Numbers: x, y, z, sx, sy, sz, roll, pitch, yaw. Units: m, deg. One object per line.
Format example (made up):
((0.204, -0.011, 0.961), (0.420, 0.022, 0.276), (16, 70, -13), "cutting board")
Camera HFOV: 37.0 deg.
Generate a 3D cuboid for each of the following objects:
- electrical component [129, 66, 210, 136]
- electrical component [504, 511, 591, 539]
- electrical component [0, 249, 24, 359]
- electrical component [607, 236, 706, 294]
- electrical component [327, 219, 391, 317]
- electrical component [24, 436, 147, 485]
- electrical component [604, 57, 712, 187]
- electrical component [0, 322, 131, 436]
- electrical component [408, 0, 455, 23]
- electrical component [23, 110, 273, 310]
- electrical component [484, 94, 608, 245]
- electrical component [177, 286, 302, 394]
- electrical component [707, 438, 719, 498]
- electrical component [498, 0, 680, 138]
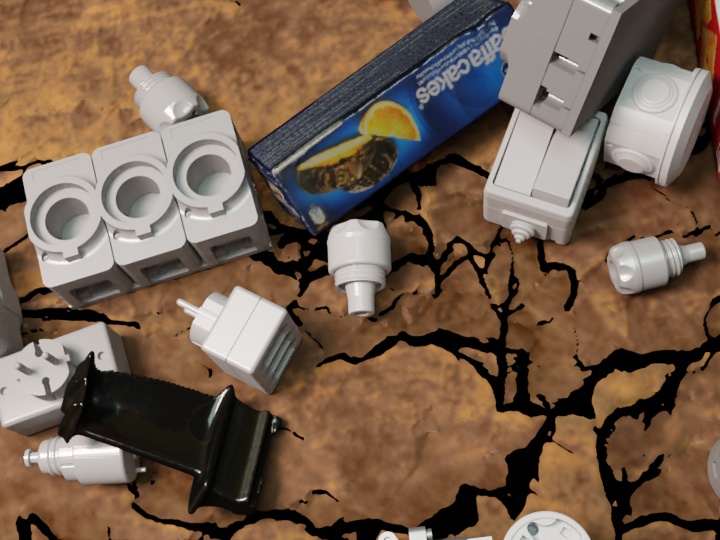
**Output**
((-0.143, -0.123, 0.783), (0.043, 0.043, 0.062), (-42, 71, -8), "electrical component")
((0.113, 0.176, 0.651), (0.055, 0.047, 0.055), (-2, 71, 6), "electrical component")
((-0.269, 0.025, 0.740), (0.050, 0.055, 0.089), (-18, 70, 0), "electrical component")
((0.197, -0.006, 0.710), (0.061, 0.035, 0.035), (-13, 71, -1), "electrical component")
((0.000, 0.000, 0.725), (0.043, 0.043, 0.062), (-4, 72, 5), "electrical component")
((-0.181, 0.121, 0.706), (0.078, 0.040, 0.040), (-4, 71, 5), "electrical component")
((0.199, -0.100, 0.718), (0.051, 0.080, 0.080), (22, 75, 18), "electrical component")
((-0.202, 0.068, 0.708), (0.083, 0.075, 0.047), (-20, 71, -1), "electrical component")
((0.020, -0.231, 0.796), (0.074, 0.052, 0.138), (-33, 71, -5), "electrical component")
((-0.148, -0.042, 0.747), (0.150, 0.061, 0.089), (-17, 70, 0), "electrical component")
((0.122, -0.064, 0.724), (0.062, 0.061, 0.096), (19, 75, 12), "electrical component")
((-0.086, 0.039, 0.710), (0.077, 0.065, 0.047), (25, 76, 14), "electrical component")
((0.245, 0.119, 0.656), (0.055, 0.047, 0.055), (-2, 71, 6), "electrical component")
((0.155, -0.163, 0.703), (0.062, 0.089, 0.150), (32, 42, 17), "electrical component")
